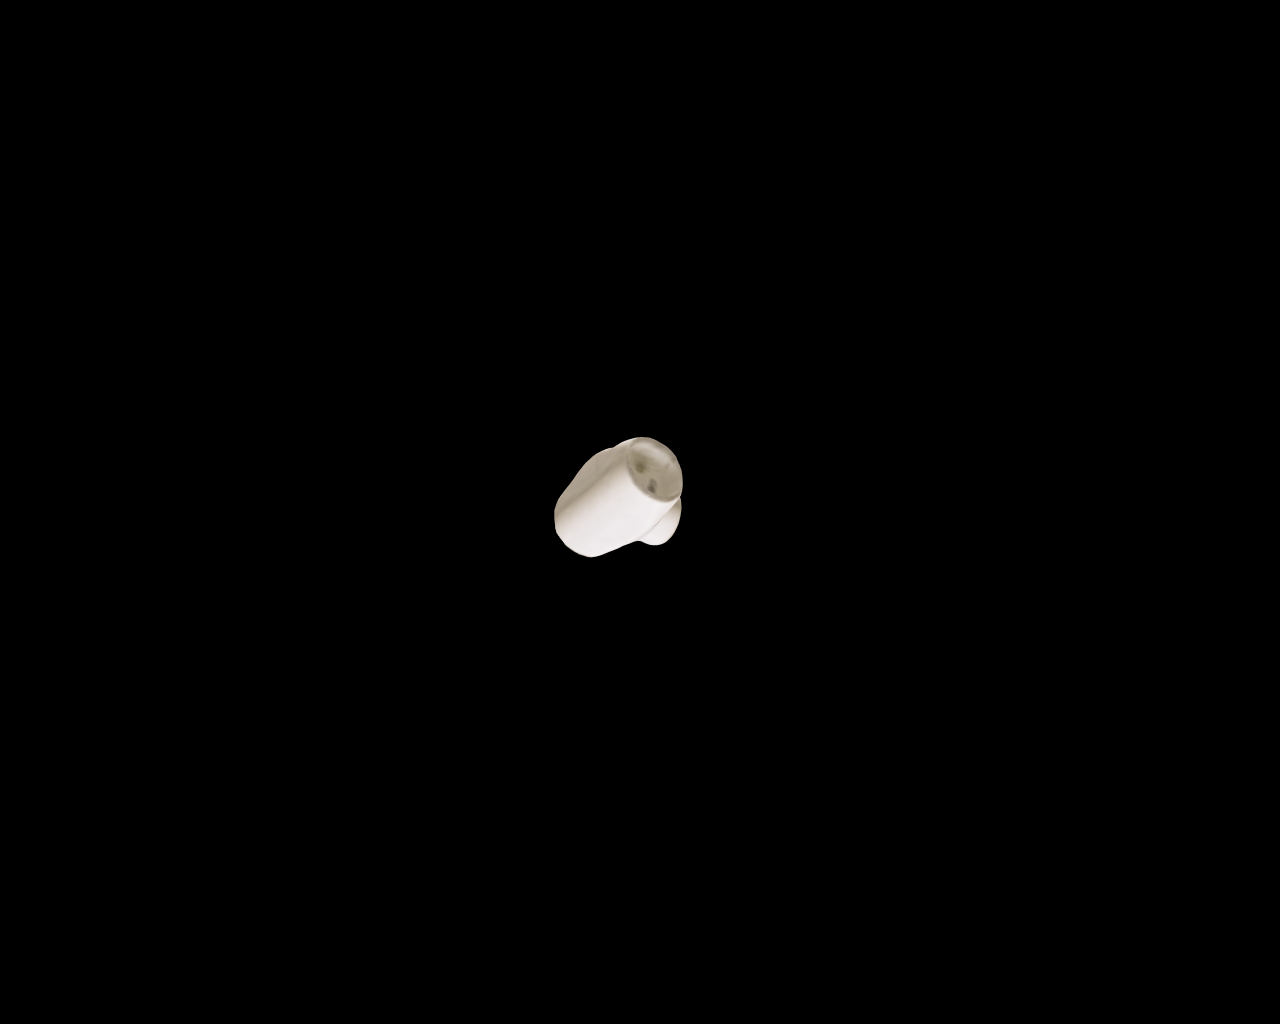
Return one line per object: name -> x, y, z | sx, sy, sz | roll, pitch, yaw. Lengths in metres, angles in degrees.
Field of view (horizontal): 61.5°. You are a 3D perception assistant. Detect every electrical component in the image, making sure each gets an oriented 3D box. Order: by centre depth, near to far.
electrical component -> 0.001, -0.003, 0.650 | 0.079, 0.044, 0.077 | 22, -39, -30
